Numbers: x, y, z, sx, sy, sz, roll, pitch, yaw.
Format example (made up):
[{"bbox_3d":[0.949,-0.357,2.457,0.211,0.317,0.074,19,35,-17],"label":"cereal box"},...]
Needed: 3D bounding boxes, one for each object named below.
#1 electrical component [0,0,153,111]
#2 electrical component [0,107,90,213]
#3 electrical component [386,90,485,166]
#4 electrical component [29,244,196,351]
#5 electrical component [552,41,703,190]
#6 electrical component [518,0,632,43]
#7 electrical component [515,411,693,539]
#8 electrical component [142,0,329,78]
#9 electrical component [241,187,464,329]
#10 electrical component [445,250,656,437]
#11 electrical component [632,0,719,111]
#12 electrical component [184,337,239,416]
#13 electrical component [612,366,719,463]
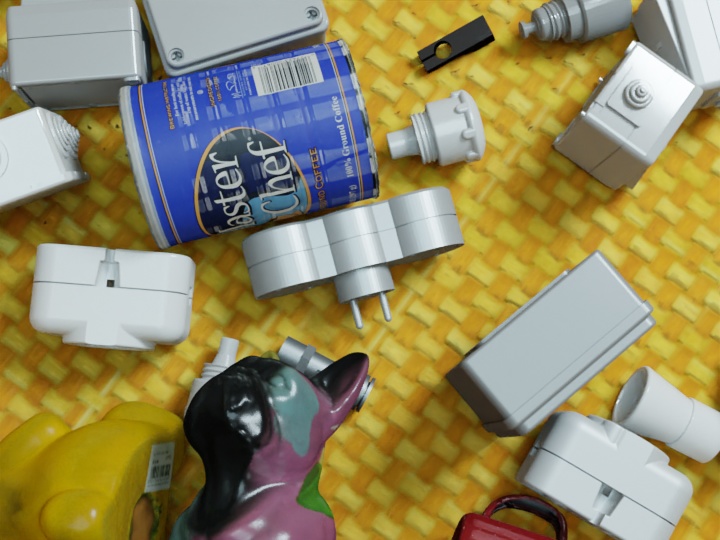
[{"bbox_3d":[-0.185,-0.139,0.692,0.096,0.061,0.061,-5,83,-3],"label":"electrical component"},{"bbox_3d":[-0.222,-0.063,0.663,0.100,0.100,0.048,-21,97,-5],"label":"electrical component"},{"bbox_3d":[0.049,-0.088,0.705,0.062,0.048,0.048,-15,84,3],"label":"electrical component"},{"bbox_3d":[-0.155,0.019,0.677,0.095,0.053,0.059,5,83,-2],"label":"electrical component"},{"bbox_3d":[0.173,-0.095,0.683,0.061,0.096,0.061,36,82,2],"label":"electrical component"},{"bbox_3d":[0.145,-0.171,0.720,0.078,0.040,0.040,-18,84,-4],"label":"electrical component"},{"bbox_3d":[0.155,0.130,0.676,0.095,0.053,0.059,31,83,2],"label":"electrical component"},{"bbox_3d":[-0.088,-0.185,0.704,0.109,0.056,0.108,-18,84,-5],"label":"electrical component"},{"bbox_3d":[0.000,0.000,0.686,0.138,0.052,0.073,-15,84,-4],"label":"electrical component"},{"bbox_3d":[0.112,0.048,0.657,0.109,0.108,0.056,-39,83,-6],"label":"electrical component"},{"bbox_3d":[0.224,-0.145,0.709,0.061,0.061,0.096,-13,84,-4],"label":"electrical component"},{"bbox_3d":[-0.089,0.073,0.683,0.035,0.035,0.061,13,80,-1],"label":"electrical component"},{"bbox_3d":[0.201,0.095,0.689,0.065,0.044,0.044,27,82,-4],"label":"electrical component"}]
